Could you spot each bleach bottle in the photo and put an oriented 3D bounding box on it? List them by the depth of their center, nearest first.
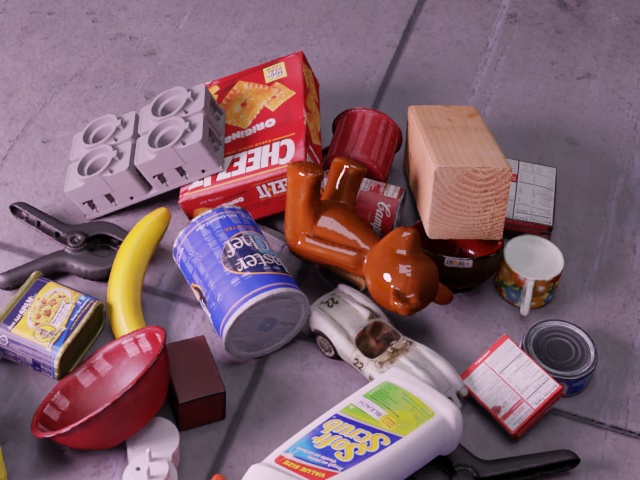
[{"bbox_3d":[0.016,0.214,0.992,0.250,0.068,0.103,-29,48,-36],"label":"bleach bottle"}]

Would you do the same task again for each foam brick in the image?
[{"bbox_3d":[-0.133,0.148,1.108,0.051,0.053,0.078,-13,50,-17],"label":"foam brick"}]

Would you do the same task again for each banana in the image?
[{"bbox_3d":[-0.201,0.051,1.186,0.069,0.037,0.198,7,62,-20],"label":"banana"}]

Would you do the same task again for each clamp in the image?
[{"bbox_3d":[0.150,0.240,1.060,0.210,0.036,0.164,23,48,19],"label":"clamp"},{"bbox_3d":[-0.287,0.018,1.223,0.171,0.039,0.120,9,58,0],"label":"clamp"}]

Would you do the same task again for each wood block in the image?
[{"bbox_3d":[0.160,-0.086,1.280,0.090,0.091,0.206,1,27,-5],"label":"wood block"}]

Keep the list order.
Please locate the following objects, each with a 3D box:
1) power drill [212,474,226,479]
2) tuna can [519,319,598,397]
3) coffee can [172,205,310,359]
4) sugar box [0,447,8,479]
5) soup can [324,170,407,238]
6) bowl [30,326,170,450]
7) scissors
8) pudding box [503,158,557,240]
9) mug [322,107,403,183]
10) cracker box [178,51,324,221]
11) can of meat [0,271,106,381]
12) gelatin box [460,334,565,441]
[{"bbox_3d":[-0.030,0.289,0.984,0.188,0.057,0.184,21,45,14],"label":"power drill"},{"bbox_3d":[0.261,0.129,1.177,0.086,0.034,0.086,3,48,-3],"label":"tuna can"},{"bbox_3d":[-0.088,0.045,1.173,0.102,0.103,0.140,-19,52,-22],"label":"coffee can"},{"bbox_3d":[-0.369,0.159,1.048,0.048,0.093,0.176,-28,55,-28],"label":"sugar box"},{"bbox_3d":[0.048,-0.042,1.290,0.102,0.068,0.068,14,48,8],"label":"soup can"},{"bbox_3d":[-0.205,0.157,1.059,0.162,0.055,0.162,-30,19,12],"label":"bowl"},{"bbox_3d":[-0.008,0.002,1.281,0.096,0.016,0.202,-31,56,-32],"label":"scissors"},{"bbox_3d":[0.249,-0.051,1.340,0.090,0.039,0.113,12,49,4],"label":"pudding box"},{"bbox_3d":[0.040,-0.104,1.342,0.117,0.093,0.081,-7,46,29],"label":"mug"},{"bbox_3d":[-0.083,-0.123,1.311,0.164,0.072,0.213,-16,45,15],"label":"cracker box"},{"bbox_3d":[-0.289,0.093,1.141,0.084,0.057,0.102,21,49,11],"label":"can of meat"},{"bbox_3d":[0.202,0.156,1.130,0.073,0.030,0.089,-43,60,-4],"label":"gelatin box"}]
